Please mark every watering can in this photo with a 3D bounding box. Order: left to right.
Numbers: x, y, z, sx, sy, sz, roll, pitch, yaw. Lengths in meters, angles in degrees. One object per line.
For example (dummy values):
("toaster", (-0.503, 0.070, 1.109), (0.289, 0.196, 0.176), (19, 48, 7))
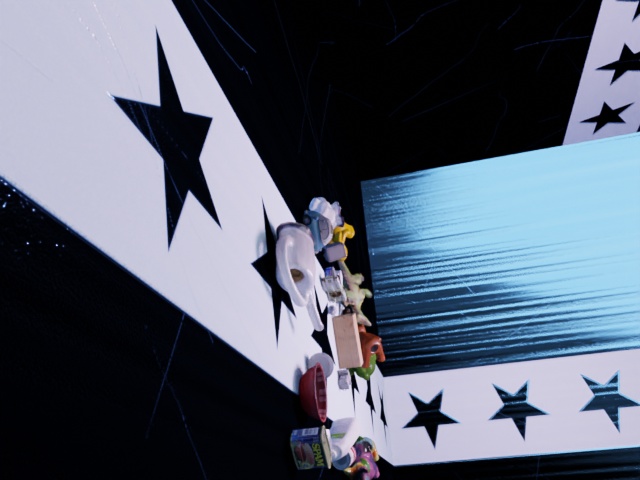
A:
("watering can", (-0.055, 0.094, 1.436), (0.340, 0.104, 0.230), (66, 17, -48))

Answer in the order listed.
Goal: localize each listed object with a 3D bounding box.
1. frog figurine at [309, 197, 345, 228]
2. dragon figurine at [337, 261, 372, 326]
("frog figurine", (0.006, -0.104, 2.060), (0.159, 0.122, 0.139), (11, 76, -41))
("dragon figurine", (0.126, 0.211, 2.338), (0.416, 0.121, 0.241), (62, 14, 19))
